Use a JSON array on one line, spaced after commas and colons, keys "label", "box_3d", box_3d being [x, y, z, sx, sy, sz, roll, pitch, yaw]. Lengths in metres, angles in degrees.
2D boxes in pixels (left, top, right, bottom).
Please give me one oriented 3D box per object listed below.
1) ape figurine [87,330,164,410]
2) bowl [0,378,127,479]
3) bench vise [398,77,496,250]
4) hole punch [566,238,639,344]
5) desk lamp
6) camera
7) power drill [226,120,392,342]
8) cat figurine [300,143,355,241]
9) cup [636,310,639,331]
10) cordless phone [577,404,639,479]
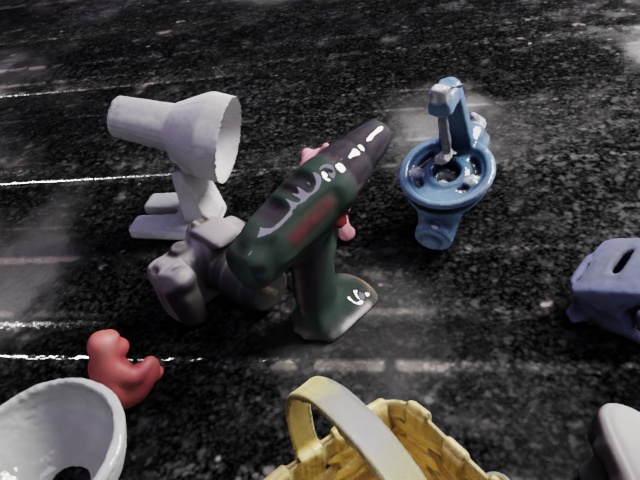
[{"label": "ape figurine", "box_3d": [-0.221, 0.134, 0.622, 0.077, 0.092, 0.076, 18, 47, 31]}, {"label": "bowl", "box_3d": [-0.254, 0.219, 0.541, 0.167, 0.075, 0.167, -6, 39, 6]}, {"label": "bench vise", "box_3d": [0.164, -0.125, 0.745, 0.121, 0.220, 0.207, -1, 40, 13]}, {"label": "hole punch", "box_3d": [0.326, 0.041, 0.608, 0.100, 0.091, 0.109, 23, 50, 35]}, {"label": "desk lamp", "box_3d": [-0.198, -0.107, 0.813, 0.203, 0.214, 0.118, 0, 40, 13]}, {"label": "camera", "box_3d": [-0.120, 0.038, 0.709, 0.136, 0.101, 0.143, 27, 52, 37]}, {"label": "power drill", "box_3d": [0.006, 0.002, 0.637, 0.075, 0.209, 0.230, 26, 52, 37]}, {"label": "cat figurine", "box_3d": [0.007, -0.076, 0.804, 0.067, 0.118, 0.127, -10, 39, 2]}, {"label": "cup", "box_3d": [0.351, 0.098, 0.529, 0.117, 0.095, 0.092, 1, 40, 14]}, {"label": "cordless phone", "box_3d": [0.253, 0.162, 0.402, 0.094, 0.185, 0.147, -10, 39, 2]}]
